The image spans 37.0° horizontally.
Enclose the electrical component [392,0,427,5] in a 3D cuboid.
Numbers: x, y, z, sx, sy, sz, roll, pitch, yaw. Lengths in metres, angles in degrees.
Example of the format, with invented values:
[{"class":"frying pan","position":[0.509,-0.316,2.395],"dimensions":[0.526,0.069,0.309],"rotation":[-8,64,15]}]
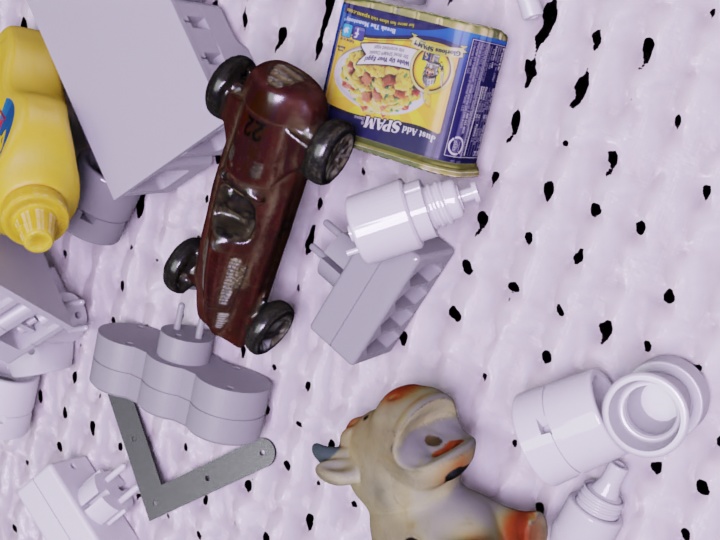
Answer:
[{"class":"electrical component","position":[0.027,-0.181,0.622],"dimensions":[0.040,0.040,0.046],"rotation":[24,114,25]}]

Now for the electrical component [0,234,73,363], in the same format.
[{"class":"electrical component","position":[-0.282,-0.034,0.748],"dimensions":[0.060,0.105,0.186],"rotation":[-32,63,4]}]

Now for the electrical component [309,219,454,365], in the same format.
[{"class":"electrical component","position":[0.000,0.000,0.657],"dimensions":[0.076,0.047,0.083],"rotation":[41,116,21]}]

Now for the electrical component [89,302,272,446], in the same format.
[{"class":"electrical component","position":[-0.121,0.060,0.733],"dimensions":[0.138,0.052,0.073],"rotation":[20,104,26]}]

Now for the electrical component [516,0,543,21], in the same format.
[{"class":"electrical component","position":[0.086,-0.168,0.591],"dimensions":[0.035,0.035,0.061],"rotation":[-17,90,31]}]

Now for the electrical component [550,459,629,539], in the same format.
[{"class":"electrical component","position":[0.133,0.135,0.606],"dimensions":[0.035,0.035,0.061],"rotation":[31,109,23]}]

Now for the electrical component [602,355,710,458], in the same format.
[{"class":"electrical component","position":[0.158,0.071,0.570],"dimensions":[0.045,0.055,0.045],"rotation":[4,99,30]}]

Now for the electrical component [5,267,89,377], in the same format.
[{"class":"electrical component","position":[-0.231,0.037,0.798],"dimensions":[0.079,0.044,0.077],"rotation":[-8,93,33]}]

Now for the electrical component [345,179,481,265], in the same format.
[{"class":"electrical component","position":[0.028,-0.031,0.593],"dimensions":[0.078,0.040,0.040],"rotation":[-18,87,10]}]

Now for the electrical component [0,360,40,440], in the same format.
[{"class":"electrical component","position":[-0.278,0.097,0.830],"dimensions":[0.055,0.055,0.047],"rotation":[26,106,25]}]

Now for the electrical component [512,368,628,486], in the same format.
[{"class":"electrical component","position":[0.119,0.086,0.597],"dimensions":[0.047,0.055,0.055],"rotation":[-27,83,27]}]

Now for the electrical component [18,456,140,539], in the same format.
[{"class":"electrical component","position":[-0.195,0.173,0.796],"dimensions":[0.076,0.047,0.083],"rotation":[-40,77,14]}]

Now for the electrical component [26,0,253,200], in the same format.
[{"class":"electrical component","position":[-0.145,-0.155,0.713],"dimensions":[0.105,0.060,0.186],"rotation":[-29,82,30]}]

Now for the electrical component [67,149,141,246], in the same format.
[{"class":"electrical component","position":[-0.183,-0.052,0.754],"dimensions":[0.055,0.055,0.047],"rotation":[41,111,19]}]
